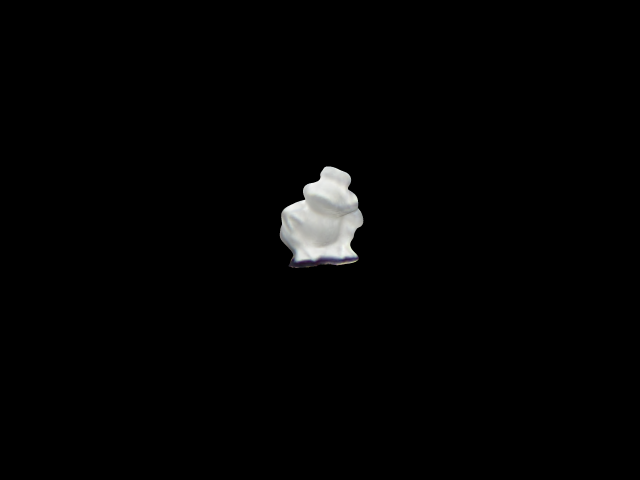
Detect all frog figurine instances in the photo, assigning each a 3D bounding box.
[{"bbox_3d":[0.003,-0.043,0.850,0.137,0.158,0.124,1,10,7],"label":"frog figurine"}]
